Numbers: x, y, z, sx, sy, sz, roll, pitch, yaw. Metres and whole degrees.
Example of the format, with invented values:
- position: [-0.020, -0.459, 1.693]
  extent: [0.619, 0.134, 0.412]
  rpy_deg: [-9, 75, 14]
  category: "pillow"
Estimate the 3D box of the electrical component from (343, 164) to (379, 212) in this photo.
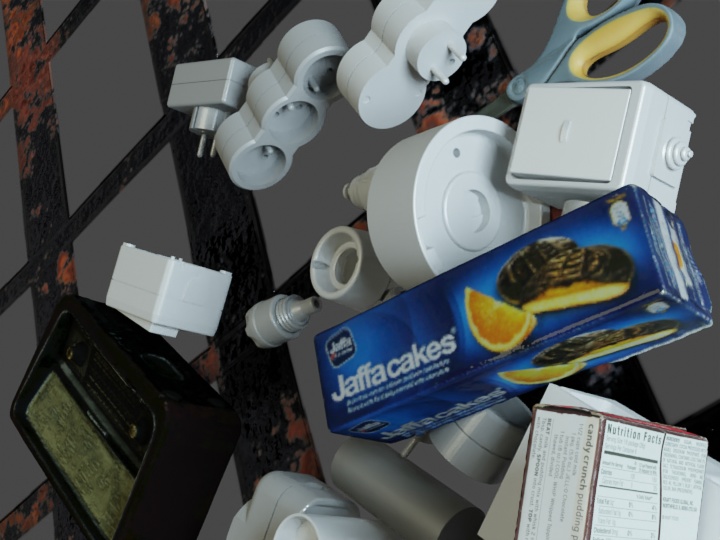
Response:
- position: [0.019, -0.053, 0.723]
  extent: [0.078, 0.040, 0.040]
  rpy_deg: [4, 80, 47]
  category: "electrical component"

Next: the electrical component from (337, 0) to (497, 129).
- position: [0.046, -0.151, 0.718]
  extent: [0.138, 0.052, 0.073]
  rpy_deg: [-53, 46, 20]
  category: "electrical component"

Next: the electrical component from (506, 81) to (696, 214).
- position: [0.134, -0.068, 0.590]
  extent: [0.096, 0.061, 0.061]
  rpy_deg: [9, 83, 48]
  category: "electrical component"

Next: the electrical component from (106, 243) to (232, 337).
- position: [-0.160, 0.018, 0.871]
  extent: [0.096, 0.062, 0.061]
  rpy_deg: [14, 87, 48]
  category: "electrical component"

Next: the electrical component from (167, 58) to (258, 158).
- position: [-0.119, -0.129, 0.888]
  extent: [0.083, 0.047, 0.075]
  rpy_deg: [6, 82, 47]
  category: "electrical component"

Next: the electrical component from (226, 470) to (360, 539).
- position: [-0.048, 0.183, 0.704]
  extent: [0.059, 0.054, 0.095]
  rpy_deg: [22, 93, 48]
  category: "electrical component"

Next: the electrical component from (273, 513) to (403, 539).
- position: [-0.018, 0.188, 0.654]
  extent: [0.044, 0.077, 0.079]
  rpy_deg: [35, 103, 46]
  category: "electrical component"

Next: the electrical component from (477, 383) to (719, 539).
- position: [0.143, 0.130, 0.515]
  extent: [0.150, 0.062, 0.089]
  rpy_deg: [32, 100, 47]
  category: "electrical component"

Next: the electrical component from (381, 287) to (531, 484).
- position: [0.041, 0.079, 0.646]
  extent: [0.073, 0.052, 0.138]
  rpy_deg: [-56, 45, 18]
  category: "electrical component"

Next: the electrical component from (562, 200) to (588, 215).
- position: [0.123, 0.007, 0.591]
  extent: [0.043, 0.043, 0.081]
  rpy_deg: [14, 87, 48]
  category: "electrical component"

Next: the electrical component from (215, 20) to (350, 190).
- position: [-0.063, -0.135, 0.827]
  extent: [0.138, 0.052, 0.073]
  rpy_deg: [-50, 47, 23]
  category: "electrical component"

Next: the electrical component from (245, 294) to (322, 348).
- position: [-0.053, 0.033, 0.774]
  extent: [0.061, 0.035, 0.035]
  rpy_deg: [-24, 61, 37]
  category: "electrical component"

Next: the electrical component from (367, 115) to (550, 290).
- position: [0.053, -0.033, 0.634]
  extent: [0.060, 0.108, 0.108]
  rpy_deg: [-3, 74, 52]
  category: "electrical component"

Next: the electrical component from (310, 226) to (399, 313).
- position: [0.000, 0.000, 0.720]
  extent: [0.055, 0.047, 0.055]
  rpy_deg: [-18, 65, 42]
  category: "electrical component"
